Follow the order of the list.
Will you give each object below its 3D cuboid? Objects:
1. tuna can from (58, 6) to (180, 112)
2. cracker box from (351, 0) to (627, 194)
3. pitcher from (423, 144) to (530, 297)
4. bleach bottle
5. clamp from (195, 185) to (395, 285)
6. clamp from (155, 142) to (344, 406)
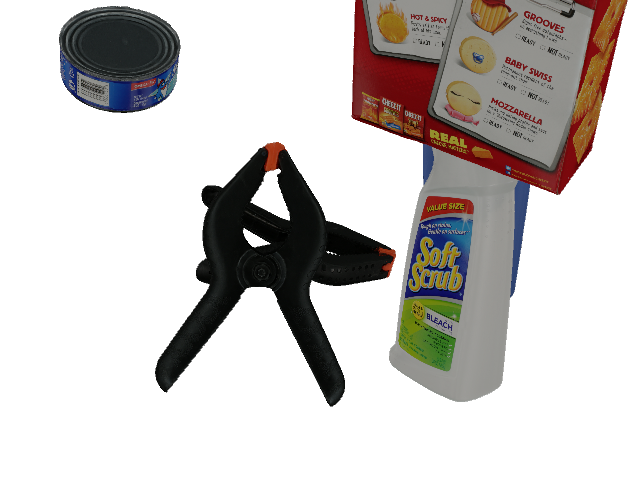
[{"bbox_3d":[-0.146,-0.131,0.775,0.086,0.086,0.034,0,-43,-12],"label":"tuna can"},{"bbox_3d":[0.108,-0.153,0.688,0.164,0.214,0.072,23,48,23],"label":"cracker box"},{"bbox_3d":[0.175,-0.045,1.228,0.149,0.243,0.145,-9,24,-21],"label":"pitcher"},{"bbox_3d":[0.111,0.001,0.871,0.067,0.251,0.103,-16,29,-35],"label":"bleach bottle"},{"bbox_3d":[-0.028,0.011,1.073,0.210,0.036,0.164,14,31,-4],"label":"clamp"},{"bbox_3d":[-0.048,0.024,0.678,0.120,0.171,0.039,-3,2,-10],"label":"clamp"}]
